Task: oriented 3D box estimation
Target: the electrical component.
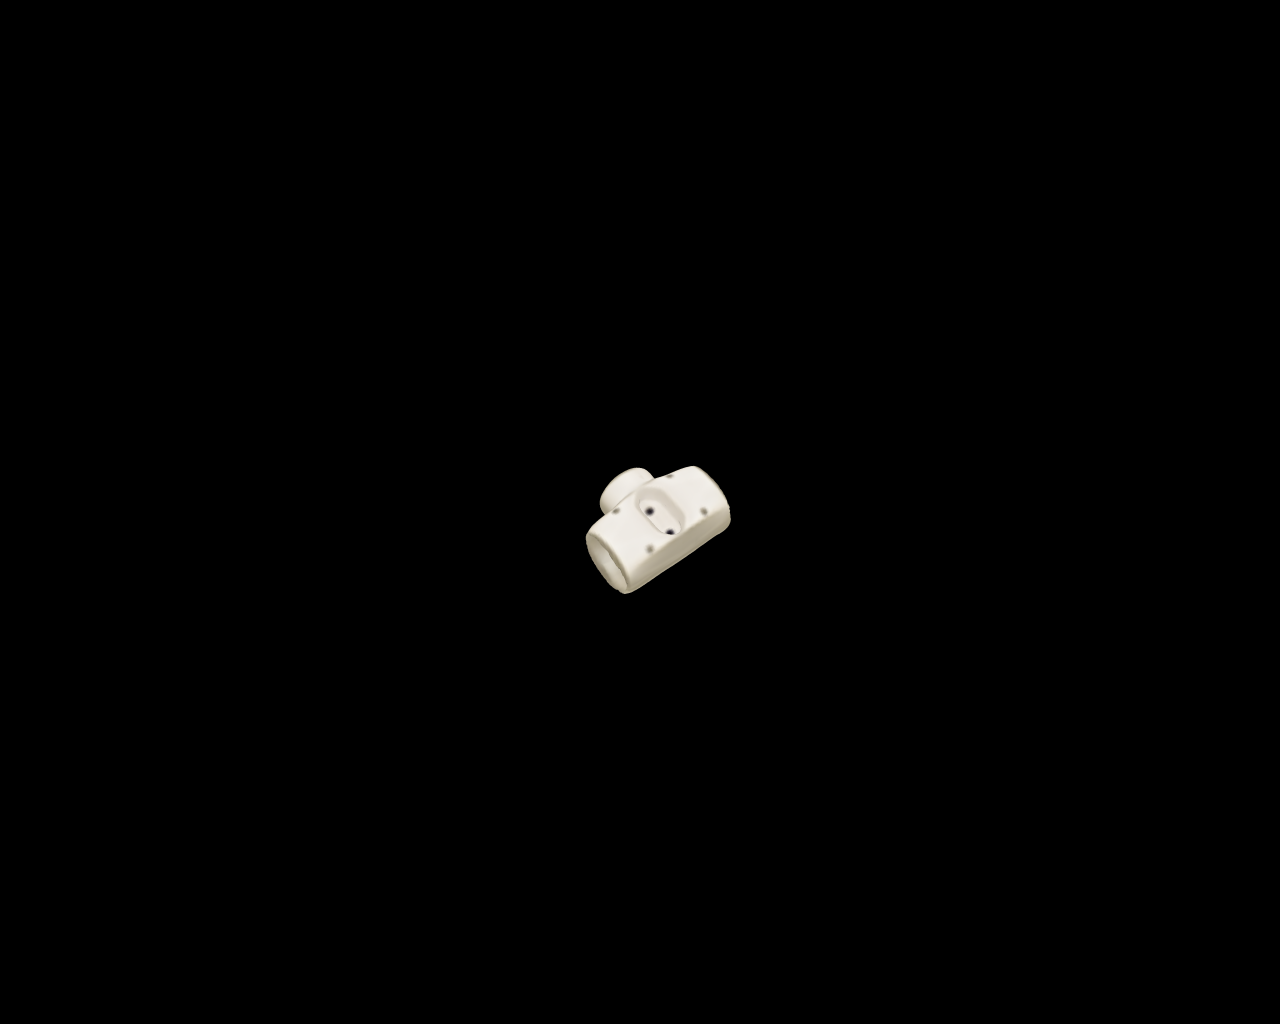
[{"bbox_3d":[0.001,-0.003,0.650,0.077,0.079,0.043,-32,-26,-18],"label":"electrical component"}]
